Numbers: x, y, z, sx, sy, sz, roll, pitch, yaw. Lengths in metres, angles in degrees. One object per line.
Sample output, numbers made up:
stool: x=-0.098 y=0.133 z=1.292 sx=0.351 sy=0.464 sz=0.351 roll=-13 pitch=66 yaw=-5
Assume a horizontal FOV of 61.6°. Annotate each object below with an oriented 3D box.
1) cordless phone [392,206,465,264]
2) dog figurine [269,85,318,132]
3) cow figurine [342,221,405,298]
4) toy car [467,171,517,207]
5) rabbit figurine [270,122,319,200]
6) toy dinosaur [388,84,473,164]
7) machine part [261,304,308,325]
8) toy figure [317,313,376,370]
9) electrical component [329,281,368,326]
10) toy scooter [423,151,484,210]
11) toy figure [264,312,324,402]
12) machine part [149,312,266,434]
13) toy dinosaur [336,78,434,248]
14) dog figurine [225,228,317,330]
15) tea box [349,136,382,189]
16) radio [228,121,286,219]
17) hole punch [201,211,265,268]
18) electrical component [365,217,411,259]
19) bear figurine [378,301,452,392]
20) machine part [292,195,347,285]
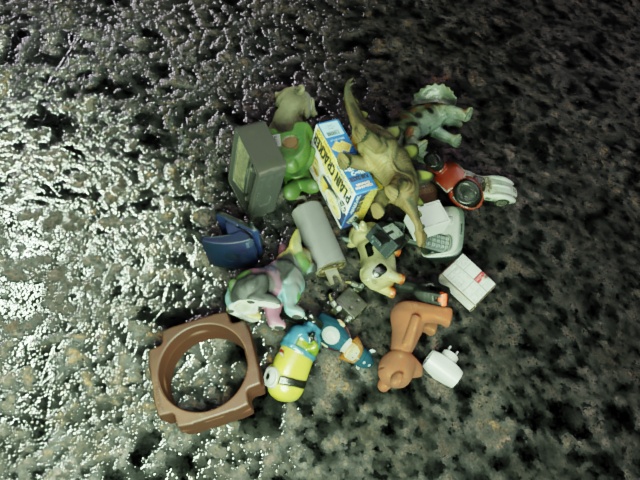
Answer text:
cordless phone: x=0.253 y=-0.029 z=1.301 sx=0.184 sy=0.088 sz=0.146 roll=18 pitch=60 yaw=-10
dog figurine: x=-0.096 y=-0.278 z=1.339 sx=0.121 sy=0.172 sz=0.190 roll=19 pitch=52 yaw=12
cow figurine: x=0.122 y=0.032 z=1.249 sx=0.127 sy=0.085 sz=0.195 roll=18 pitch=41 yaw=-16
toy car: x=0.429 y=-0.140 z=1.428 sx=0.202 sy=0.056 sz=0.073 roll=8 pitch=60 yaw=-6
rabbit figurine: x=-0.052 y=-0.173 z=1.282 sx=0.121 sy=0.170 sz=0.159 roll=-19 pitch=60 yaw=-1
toy dinosaur: x=0.256 y=-0.296 z=1.415 sx=0.405 sy=0.131 sz=0.192 roll=-30 pitch=48 yaw=-30
machine part: x=-0.085 y=0.144 z=1.181 sx=0.139 sy=0.039 sz=0.084 roll=32 pitch=55 yaw=9
toy figure: x=0.050 y=0.222 z=1.153 sx=0.155 sy=0.064 sz=0.058 roll=39 pitch=35 yaw=15
electrical component: x=0.064 y=0.139 z=1.208 sx=0.102 sy=0.045 sz=0.078 roll=-34 pitch=71 yaw=-25
toy scooter: x=0.330 y=-0.143 z=1.333 sx=0.075 sy=0.135 sz=0.184 roll=-45 pitch=78 yaw=7
toy figure: x=-0.048 y=0.240 z=1.095 sx=0.089 sy=0.082 sz=0.180 roll=28 pitch=71 yaw=10
machine part: x=-0.217 y=0.257 z=1.043 sx=0.201 sy=0.087 sz=0.201 roll=-17 pitch=61 yaw=-6
toy dinosaur: x=0.135 y=-0.191 z=1.201 sx=0.198 sy=0.105 sz=0.471 roll=-7 pitch=66 yaw=-47
dog figurine: x=-0.095 y=0.069 z=1.134 sx=0.191 sy=0.108 sz=0.219 roll=23 pitch=48 yaw=-21
tea box: x=0.120 y=-0.189 z=1.386 sx=0.098 sy=0.068 sz=0.170 roll=-33 pitch=72 yaw=-26
radio: x=-0.147 y=-0.151 z=1.223 sx=0.073 sy=0.229 sz=0.131 roll=-21 pitch=72 yaw=-20
hole punch: x=-0.191 y=0.012 z=1.183 sx=0.116 sy=0.142 sz=0.092 roll=20 pitch=57 yaw=16
electrical component: x=0.143 y=0.000 z=1.191 sx=0.075 sy=0.047 sz=0.119 roll=45 pitch=36 yaw=11
bear figurine: x=0.197 y=0.232 z=1.143 sx=0.132 sy=0.120 sz=0.196 roll=15 pitch=61 yaw=-7
machine part: x=-0.003 y=-0.004 z=1.256 sx=0.079 sy=0.079 sz=0.243 roll=-14 pitch=64 yaw=-18
